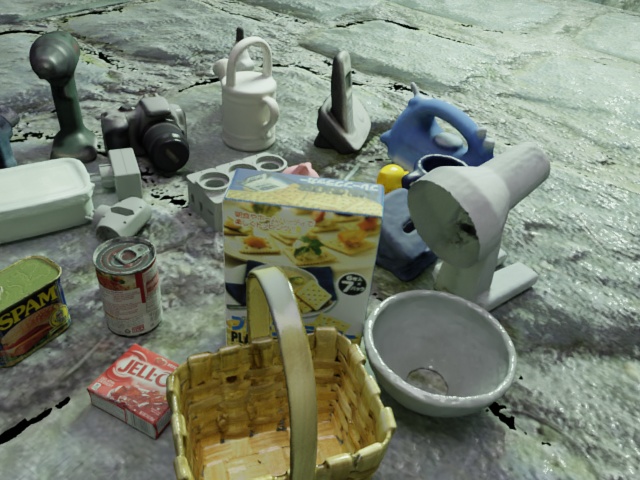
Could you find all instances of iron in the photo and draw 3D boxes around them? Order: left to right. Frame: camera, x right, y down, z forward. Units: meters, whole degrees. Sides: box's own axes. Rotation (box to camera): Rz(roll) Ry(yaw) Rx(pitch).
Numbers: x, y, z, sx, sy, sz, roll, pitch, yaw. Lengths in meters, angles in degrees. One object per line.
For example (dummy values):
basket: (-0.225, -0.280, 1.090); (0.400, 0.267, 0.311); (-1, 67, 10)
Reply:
iron: (0.228, -0.167, 0.994); (0.119, 0.141, 0.257); (-24, 46, -33)

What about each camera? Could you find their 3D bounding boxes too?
camera: (-0.286, -0.179, 0.968); (0.143, 0.101, 0.136); (-14, 42, -25)

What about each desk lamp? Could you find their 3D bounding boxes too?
desk lamp: (0.206, -0.015, 0.733); (0.204, 0.214, 0.117); (-21, 45, -31)

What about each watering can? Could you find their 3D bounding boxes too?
watering can: (-0.134, -0.271, 1.033); (0.172, 0.194, 0.101); (21, 40, 18)

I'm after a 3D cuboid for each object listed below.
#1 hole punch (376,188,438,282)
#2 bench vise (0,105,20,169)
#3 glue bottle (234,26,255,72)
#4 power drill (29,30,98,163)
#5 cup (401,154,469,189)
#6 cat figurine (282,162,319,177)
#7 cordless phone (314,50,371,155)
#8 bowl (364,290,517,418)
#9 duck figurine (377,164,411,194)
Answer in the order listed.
hole punch: (0.122, -0.011, 0.816); (0.100, 0.091, 0.109); (29, 43, 27)
bench vise: (-0.542, -0.166, 0.817); (0.121, 0.220, 0.207); (10, 37, 5)
glue bottle: (-0.156, -0.331, 1.126); (0.078, 0.173, 0.037); (32, 44, 30)
power drill: (-0.419, -0.237, 0.936); (0.076, 0.208, 0.229); (-7, 39, -16)
cup: (0.175, -0.073, 0.902); (0.118, 0.095, 0.091); (-12, 41, -23)
cat figurine: (-0.046, -0.060, 0.835); (0.067, 0.118, 0.128); (32, 44, 30)
cordless phone: (0.051, -0.267, 1.063); (0.094, 0.185, 0.147); (12, 38, 8)
bowl: (0.126, 0.137, 0.639); (0.167, 0.075, 0.167); (4, 37, -3)
duck figurine: (0.104, -0.077, 0.904); (0.105, 0.086, 0.077); (-18, 43, -28)
